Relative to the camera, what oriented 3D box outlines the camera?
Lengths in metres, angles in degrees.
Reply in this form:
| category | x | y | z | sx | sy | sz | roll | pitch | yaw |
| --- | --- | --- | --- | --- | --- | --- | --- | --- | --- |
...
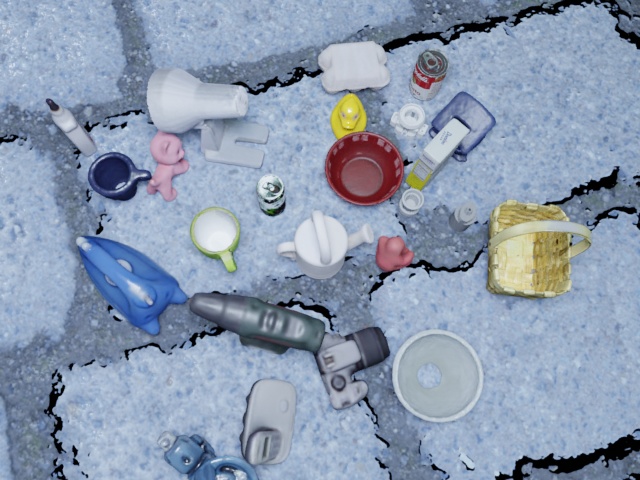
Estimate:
| category | x | y | z | sx | sy | sz | roll | pitch | yaw |
| --- | --- | --- | --- | --- | --- | --- | --- | --- | --- |
| camera | 0.064 | 0.225 | 1.055 | 0.137 | 0.101 | 0.143 | -20 | 76 | -7 |

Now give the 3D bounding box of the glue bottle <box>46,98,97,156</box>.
| category | x | y | z | sx | sy | sz | roll | pitch | yaw |
| --- | --- | --- | --- | --- | --- | --- | --- | --- | --- |
| glue bottle | -0.494 | -0.229 | 1.121 | 0.037 | 0.173 | 0.078 | -38 | 79 | -11 |

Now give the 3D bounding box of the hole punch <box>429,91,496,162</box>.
| category | x | y | z | sx | sy | sz | roll | pitch | yaw |
| --- | --- | --- | --- | --- | --- | --- | --- | --- | --- |
| hole punch | 0.295 | -0.235 | 1.192 | 0.101 | 0.091 | 0.108 | -43 | 80 | -12 |

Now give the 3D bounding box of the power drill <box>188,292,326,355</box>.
| category | x | y | z | sx | sy | sz | roll | pitch | yaw |
| --- | --- | --- | --- | --- | --- | --- | --- | --- | --- |
| power drill | -0.106 | 0.151 | 1.013 | 0.229 | 0.208 | 0.076 | 13 | 75 | 2 |

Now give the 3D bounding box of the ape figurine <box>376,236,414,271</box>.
| category | x | y | z | sx | sy | sz | roll | pitch | yaw |
| --- | --- | --- | --- | --- | --- | --- | --- | --- | --- |
| ape figurine | 0.144 | 0.020 | 1.117 | 0.076 | 0.092 | 0.077 | -37 | 79 | -11 |

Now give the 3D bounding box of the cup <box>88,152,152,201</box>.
| category | x | y | z | sx | sy | sz | roll | pitch | yaw |
| --- | --- | --- | --- | --- | --- | --- | --- | --- | --- |
| cup | -0.385 | -0.117 | 1.135 | 0.118 | 0.095 | 0.092 | -2 | 75 | -2 |

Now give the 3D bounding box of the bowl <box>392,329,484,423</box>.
| category | x | y | z | sx | sy | sz | roll | pitch | yaw |
| --- | --- | --- | --- | --- | --- | --- | --- | --- | --- |
| bowl | 0.213 | 0.253 | 1.066 | 0.167 | 0.075 | 0.167 | 1 | 75 | -2 |

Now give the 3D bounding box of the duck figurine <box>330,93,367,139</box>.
| category | x | y | z | sx | sy | sz | roll | pitch | yaw |
| --- | --- | --- | --- | --- | --- | --- | --- | --- | --- |
| duck figurine | 0.062 | -0.265 | 1.195 | 0.077 | 0.086 | 0.104 | 7 | 75 | 0 |

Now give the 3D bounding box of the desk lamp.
| category | x | y | z | sx | sy | sz | roll | pitch | yaw |
| --- | --- | --- | --- | --- | --- | --- | --- | --- | --- |
| desk lamp | -0.210 | -0.240 | 1.113 | 0.203 | 0.213 | 0.118 | 8 | 75 | 1 |

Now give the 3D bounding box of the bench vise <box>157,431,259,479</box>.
| category | x | y | z | sx | sy | sz | roll | pitch | yaw |
| --- | --- | --- | --- | --- | --- | --- | --- | --- | --- |
| bench vise | -0.193 | 0.403 | 0.936 | 0.207 | 0.220 | 0.121 | 21 | 75 | 4 |

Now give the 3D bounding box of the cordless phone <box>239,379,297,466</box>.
| category | x | y | z | sx | sy | sz | roll | pitch | yaw |
| --- | --- | --- | --- | --- | --- | --- | --- | --- | --- |
| cordless phone | -0.092 | 0.313 | 0.982 | 0.094 | 0.185 | 0.147 | 4 | 75 | 0 |

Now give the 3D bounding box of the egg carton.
| category | x | y | z | sx | sy | sz | roll | pitch | yaw |
| --- | --- | --- | --- | --- | --- | --- | --- | --- | --- |
| egg carton | 0.073 | -0.369 | 1.232 | 0.150 | 0.069 | 0.107 | -7 | 75 | -4 |

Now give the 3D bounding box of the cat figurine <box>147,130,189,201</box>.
| category | x | y | z | sx | sy | sz | roll | pitch | yaw |
| --- | --- | --- | --- | --- | --- | --- | --- | --- | --- |
| cat figurine | -0.309 | -0.157 | 1.136 | 0.067 | 0.118 | 0.128 | 16 | 75 | 3 |

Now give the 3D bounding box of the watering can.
| category | x | y | z | sx | sy | sz | roll | pitch | yaw |
| --- | --- | --- | --- | --- | --- | --- | --- | --- | --- |
| watering can | 0.009 | 0.002 | 1.065 | 0.173 | 0.194 | 0.101 | -30 | 78 | -9 |

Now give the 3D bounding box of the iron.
| category | x | y | z | sx | sy | sz | roll | pitch | yaw |
| --- | --- | --- | --- | --- | --- | --- | --- | --- | --- |
| iron | -0.379 | 0.057 | 1.064 | 0.258 | 0.141 | 0.119 | 37 | 77 | 8 |
